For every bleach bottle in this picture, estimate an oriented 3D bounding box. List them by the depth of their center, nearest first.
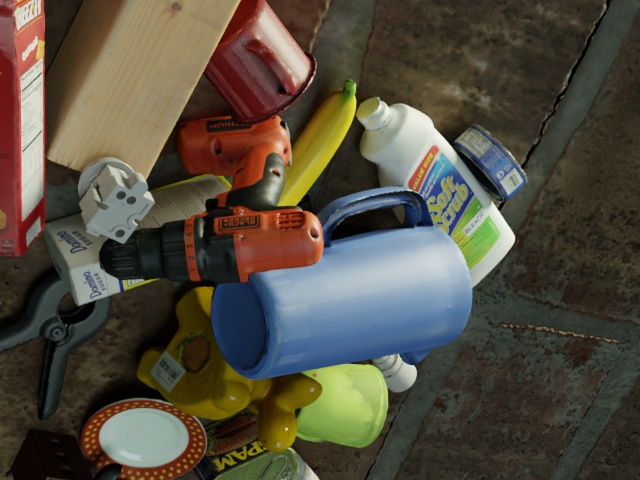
[{"bbox_3d":[0.109,-0.053,1.126,0.102,0.068,0.250,-44,128,-1],"label":"bleach bottle"}]

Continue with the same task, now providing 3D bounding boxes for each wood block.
[{"bbox_3d":[-0.154,-0.157,0.889,0.090,0.090,0.206,21,105,-37],"label":"wood block"}]

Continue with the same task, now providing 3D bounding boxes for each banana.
[{"bbox_3d":[-0.020,-0.076,1.039,0.198,0.037,0.069,-56,162,15],"label":"banana"}]

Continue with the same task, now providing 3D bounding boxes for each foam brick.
[{"bbox_3d":[-0.266,0.235,1.059,0.052,0.078,0.051,19,107,-37],"label":"foam brick"}]

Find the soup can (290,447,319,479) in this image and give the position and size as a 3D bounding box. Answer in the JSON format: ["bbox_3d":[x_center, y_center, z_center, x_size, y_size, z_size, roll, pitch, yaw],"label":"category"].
[{"bbox_3d":[-0.039,0.282,1.228,0.068,0.069,0.102,-39,129,-6],"label":"soup can"}]

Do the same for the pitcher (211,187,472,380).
[{"bbox_3d":[0.020,0.049,1.030,0.242,0.149,0.145,-9,152,-39],"label":"pitcher"}]

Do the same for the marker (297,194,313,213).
[{"bbox_3d":[-0.007,0.001,1.114,0.020,0.020,0.121,-27,128,-15],"label":"marker"}]

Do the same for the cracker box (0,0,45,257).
[{"bbox_3d":[-0.296,-0.100,0.805,0.164,0.072,0.214,8,118,1],"label":"cracker box"}]

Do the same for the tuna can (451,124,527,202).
[{"bbox_3d":[0.179,-0.081,1.134,0.034,0.086,0.086,-43,130,-1],"label":"tuna can"}]

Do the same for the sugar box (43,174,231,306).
[{"bbox_3d":[-0.155,-0.004,0.976,0.176,0.093,0.048,-20,126,-19],"label":"sugar box"}]

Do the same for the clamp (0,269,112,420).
[{"bbox_3d":[-0.249,0.091,1.010,0.171,0.039,0.120,-41,130,-4],"label":"clamp"}]

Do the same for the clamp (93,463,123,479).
[{"bbox_3d":[-0.268,0.341,1.107,0.210,0.036,0.164,-24,101,0],"label":"clamp"}]

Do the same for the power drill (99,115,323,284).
[{"bbox_3d":[-0.092,-0.035,0.927,0.184,0.187,0.057,-4,130,0],"label":"power drill"}]

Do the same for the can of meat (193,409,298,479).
[{"bbox_3d":[-0.088,0.238,1.163,0.102,0.084,0.057,-21,125,-19],"label":"can of meat"}]

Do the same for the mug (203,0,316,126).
[{"bbox_3d":[-0.058,-0.158,0.932,0.093,0.117,0.081,-43,125,-4],"label":"mug"}]
